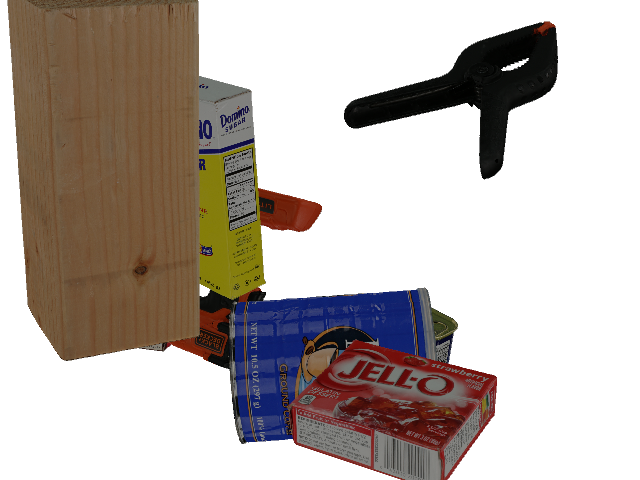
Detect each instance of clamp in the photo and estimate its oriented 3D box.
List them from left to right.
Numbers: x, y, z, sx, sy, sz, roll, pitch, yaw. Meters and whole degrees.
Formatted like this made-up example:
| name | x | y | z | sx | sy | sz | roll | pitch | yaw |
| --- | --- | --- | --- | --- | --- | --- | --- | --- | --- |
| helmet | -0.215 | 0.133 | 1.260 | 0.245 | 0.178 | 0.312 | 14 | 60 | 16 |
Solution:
| name | x | y | z | sx | sy | sz | roll | pitch | yaw |
| --- | --- | --- | --- | --- | --- | --- | --- | --- | --- |
| clamp | 0.147 | -0.129 | 0.933 | 0.209 | 0.036 | 0.165 | -33 | 43 | -23 |

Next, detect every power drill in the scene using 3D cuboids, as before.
| name | x | y | z | sx | sy | sz | roll | pitch | yaw |
| --- | --- | --- | --- | --- | --- | --- | --- | --- | --- |
| power drill | -0.060 | 0.044 | 1.066 | 0.185 | 0.187 | 0.057 | 17 | 1 | 26 |

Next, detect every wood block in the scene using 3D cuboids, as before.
| name | x | y | z | sx | sy | sz | roll | pitch | yaw |
| --- | --- | --- | --- | --- | --- | --- | --- | --- | --- |
| wood block | -0.129 | -0.045 | 0.641 | 0.090 | 0.206 | 0.090 | -8 | 24 | -26 |

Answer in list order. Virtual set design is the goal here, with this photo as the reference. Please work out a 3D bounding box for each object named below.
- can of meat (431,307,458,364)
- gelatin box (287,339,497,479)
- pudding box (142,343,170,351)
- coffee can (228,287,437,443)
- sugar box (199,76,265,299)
| name | x | y | z | sx | sy | sz | roll | pitch | yaw |
| --- | --- | --- | --- | --- | --- | --- | --- | --- | --- |
| can of meat | 0.103 | 0.120 | 1.230 | 0.102 | 0.084 | 0.057 | 27 | 33 | 37 |
| gelatin box | 0.039 | 0.089 | 0.567 | 0.089 | 0.030 | 0.073 | 13 | 30 | 28 |
| pudding box | -0.211 | 0.090 | 1.226 | 0.114 | 0.039 | 0.090 | 3 | 16 | 17 |
| coffee can | 0.010 | 0.090 | 0.765 | 0.140 | 0.103 | 0.103 | -4 | 0 | 2 |
| sugar box | -0.095 | -0.047 | 0.904 | 0.048 | 0.176 | 0.093 | -26 | 32 | -37 |
